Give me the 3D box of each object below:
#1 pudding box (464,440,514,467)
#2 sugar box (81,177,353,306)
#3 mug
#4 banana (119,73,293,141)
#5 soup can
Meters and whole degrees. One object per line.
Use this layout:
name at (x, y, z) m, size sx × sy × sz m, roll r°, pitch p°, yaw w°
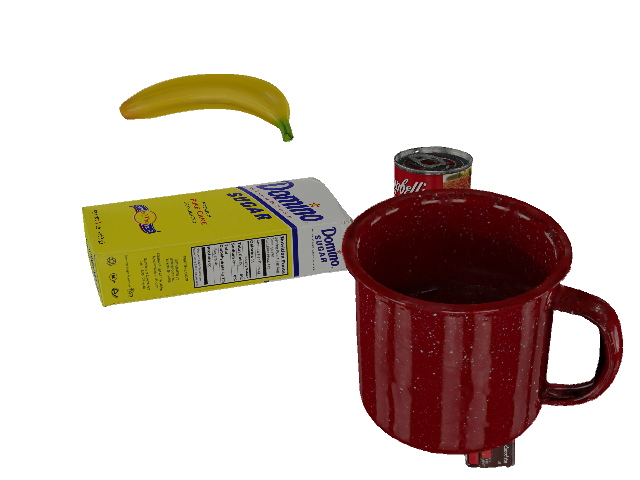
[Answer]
pudding box at (0.115, 0.088, 0.750) m, size 0.039 × 0.113 × 0.090 m, roll -4°, pitch -44°, yaw 4°
sugar box at (-0.073, -0.003, 0.746) m, size 0.176 × 0.048 × 0.093 m, roll -11°, pitch 26°, yaw -13°
mug at (0.067, 0.037, 0.449) m, size 0.117 × 0.081 × 0.093 m, roll 10°, pitch 34°, yaw 20°
banana at (-0.112, -0.147, 1.116) m, size 0.198 × 0.037 × 0.069 m, roll 8°, pitch 46°, yaw 19°
soup can at (0.098, -0.024, 0.937) m, size 0.068 × 0.102 × 0.068 m, roll -1°, pitch 23°, yaw 0°
